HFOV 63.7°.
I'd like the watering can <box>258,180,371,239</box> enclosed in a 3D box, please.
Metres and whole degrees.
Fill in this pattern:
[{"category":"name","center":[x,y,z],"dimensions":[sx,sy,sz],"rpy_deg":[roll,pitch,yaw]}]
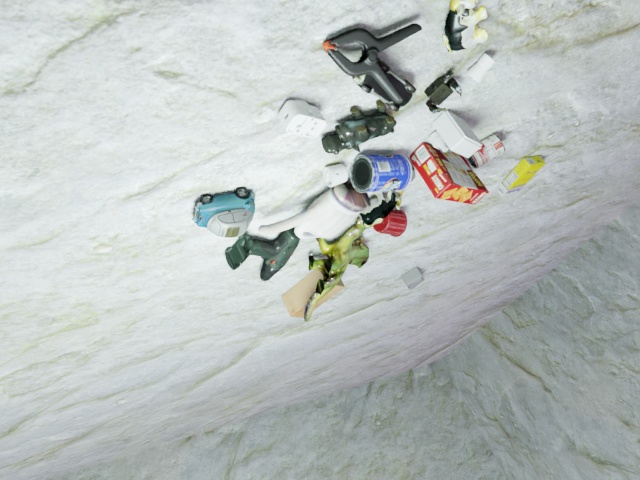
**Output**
[{"category":"watering can","center":[0.004,-0.072,1.430],"dimensions":[0.221,0.105,0.348],"rpy_deg":[-42,-22,29]}]

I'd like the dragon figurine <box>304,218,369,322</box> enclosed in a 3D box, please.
[{"category":"dragon figurine","center":[0.078,0.085,1.707],"dimensions":[0.244,0.402,0.124],"rpy_deg":[-9,39,-38]}]
